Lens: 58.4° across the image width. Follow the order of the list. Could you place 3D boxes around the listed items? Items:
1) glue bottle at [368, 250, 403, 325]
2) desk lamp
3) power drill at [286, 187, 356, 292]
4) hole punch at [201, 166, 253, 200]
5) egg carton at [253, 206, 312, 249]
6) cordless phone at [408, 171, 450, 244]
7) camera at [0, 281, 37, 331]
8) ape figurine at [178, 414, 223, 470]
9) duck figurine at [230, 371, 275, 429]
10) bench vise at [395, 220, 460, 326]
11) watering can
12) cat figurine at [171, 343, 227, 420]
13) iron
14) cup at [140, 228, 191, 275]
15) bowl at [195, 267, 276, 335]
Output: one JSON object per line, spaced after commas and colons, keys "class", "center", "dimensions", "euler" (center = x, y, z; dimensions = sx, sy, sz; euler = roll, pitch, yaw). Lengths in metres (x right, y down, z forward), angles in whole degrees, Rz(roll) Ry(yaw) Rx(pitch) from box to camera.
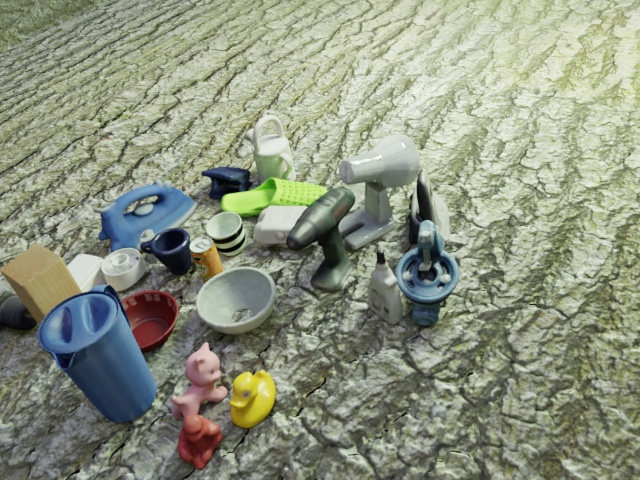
{"class": "glue bottle", "center": [0.124, 0.085, 1.107], "dimensions": [0.037, 0.173, 0.077], "euler": [-32, 46, -23]}
{"class": "desk lamp", "center": [0.124, -0.117, 1.302], "dimensions": [0.203, 0.214, 0.117], "euler": [-30, 45, -20]}
{"class": "power drill", "center": [0.011, 0.004, 1.193], "dimensions": [0.075, 0.209, 0.230], "euler": [12, 46, 24]}
{"class": "hole punch", "center": [-0.248, -0.167, 1.527], "dimensions": [0.108, 0.091, 0.101], "euler": [10, 46, 22]}
{"class": "egg carton", "center": [-0.080, -0.029, 1.354], "dimensions": [0.150, 0.069, 0.107], "euler": [1, 43, 13]}
{"class": "cordless phone", "center": [0.241, -0.092, 1.271], "dimensions": [0.094, 0.185, 0.147], "euler": [-2, 42, 10]}
{"class": "camera", "center": [-0.695, 0.158, 1.248], "dimensions": [0.136, 0.101, 0.143], "euler": [11, 46, 22]}
{"class": "ape figurine", "center": [-0.207, 0.328, 0.965], "dimensions": [0.078, 0.092, 0.076], "euler": [-20, 42, -10]}
{"class": "duck figurine", "center": [-0.125, 0.269, 1.018], "dimensions": [0.077, 0.086, 0.105], "euler": [13, 46, 24]}
{"class": "bench vise", "center": [0.201, 0.029, 1.119], "dimensions": [0.121, 0.220, 0.207], "euler": [-9, 41, 2]}
{"class": "watering can", "center": [-0.135, -0.238, 1.505], "dimensions": [0.172, 0.194, 0.101], "euler": [13, 47, 25]}
{"class": "cat figurine", "center": [-0.221, 0.255, 1.030], "dimensions": [0.067, 0.118, 0.128], "euler": [17, 48, 28]}
{"class": "iron", "center": [-0.433, -0.078, 1.428], "dimensions": [0.259, 0.142, 0.118], "euler": [-35, 47, -25]}
{"class": "cup", "center": [-0.346, 0.035, 1.318], "dimensions": [0.117, 0.095, 0.091], "euler": [-6, 42, 5]}
{"class": "bowl", "center": [-0.166, 0.137, 1.183], "dimensions": [0.167, 0.075, 0.167], "euler": [-6, 42, 5]}
